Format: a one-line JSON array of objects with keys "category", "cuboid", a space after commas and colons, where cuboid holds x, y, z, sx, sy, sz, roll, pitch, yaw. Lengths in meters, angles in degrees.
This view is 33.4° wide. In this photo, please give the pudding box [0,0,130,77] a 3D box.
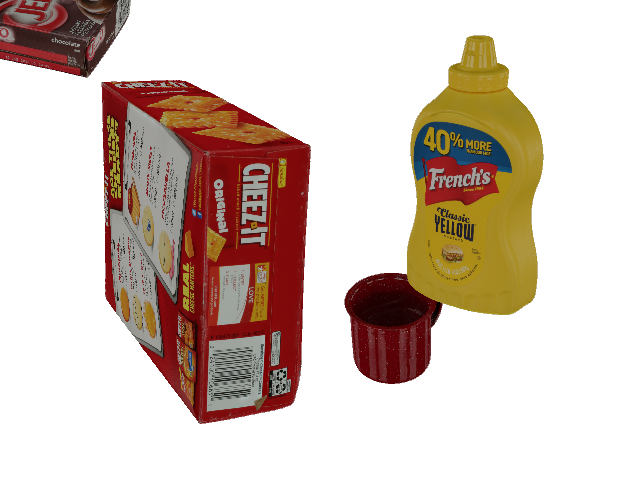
[{"category": "pudding box", "cuboid": [-0.204, -0.174, 0.824, 0.090, 0.039, 0.113, 13, 36, 2]}]

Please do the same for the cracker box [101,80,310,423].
[{"category": "cracker box", "cuboid": [-0.081, -0.005, 0.687, 0.072, 0.164, 0.214, -5, 20, -25]}]

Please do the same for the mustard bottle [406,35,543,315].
[{"category": "mustard bottle", "cuboid": [0.109, -0.048, 0.753, 0.096, 0.192, 0.058, 17, 28, 38]}]

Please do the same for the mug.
[{"category": "mug", "cuboid": [0.082, 0.088, 1.107, 0.117, 0.081, 0.093, -30, 43, -32]}]
